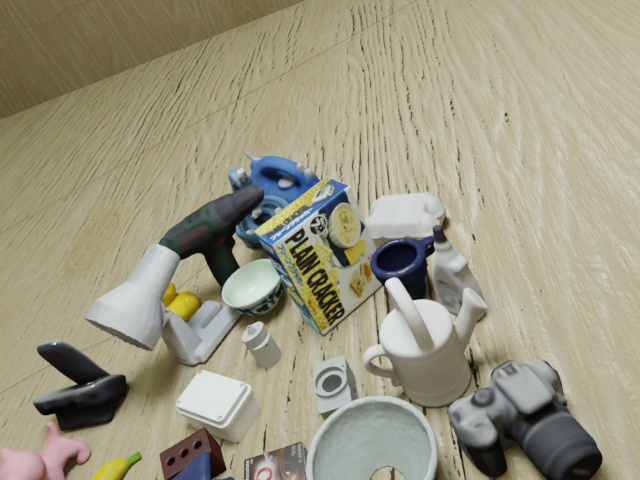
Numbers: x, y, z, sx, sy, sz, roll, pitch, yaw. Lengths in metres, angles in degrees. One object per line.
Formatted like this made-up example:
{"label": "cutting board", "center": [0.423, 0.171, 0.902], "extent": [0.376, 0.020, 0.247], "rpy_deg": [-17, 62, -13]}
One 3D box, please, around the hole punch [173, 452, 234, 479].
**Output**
{"label": "hole punch", "center": [-0.167, 0.354, 0.751], "extent": [0.101, 0.091, 0.108], "rpy_deg": [-25, 35, 2]}

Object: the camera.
{"label": "camera", "center": [0.240, 0.218, 0.662], "extent": [0.143, 0.101, 0.136], "rpy_deg": [-29, 35, -4]}

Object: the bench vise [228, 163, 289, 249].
{"label": "bench vise", "center": [-0.149, -0.059, 1.154], "extent": [0.206, 0.220, 0.122], "rpy_deg": [9, 48, 39]}

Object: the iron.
{"label": "iron", "center": [-0.062, -0.127, 1.254], "extent": [0.257, 0.142, 0.119], "rpy_deg": [13, 50, 42]}

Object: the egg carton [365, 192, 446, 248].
{"label": "egg carton", "center": [0.156, -0.035, 1.064], "extent": [0.149, 0.070, 0.107], "rpy_deg": [-3, 41, 29]}

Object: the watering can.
{"label": "watering can", "center": [0.137, 0.123, 0.766], "extent": [0.173, 0.194, 0.100], "rpy_deg": [-38, 37, -16]}

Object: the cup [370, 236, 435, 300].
{"label": "cup", "center": [0.149, 0.052, 0.936], "extent": [0.118, 0.095, 0.091], "rpy_deg": [-31, 36, -7]}

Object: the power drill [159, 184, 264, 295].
{"label": "power drill", "center": [-0.175, 0.013, 1.088], "extent": [0.229, 0.209, 0.075], "rpy_deg": [-21, 36, 7]}

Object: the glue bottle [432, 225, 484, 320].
{"label": "glue bottle", "center": [0.195, 0.045, 0.848], "extent": [0.037, 0.173, 0.077], "rpy_deg": [-42, 38, -21]}

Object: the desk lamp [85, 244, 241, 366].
{"label": "desk lamp", "center": [-0.273, 0.126, 1.001], "extent": [0.117, 0.214, 0.203], "rpy_deg": [7, 47, 37]}

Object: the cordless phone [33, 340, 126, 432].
{"label": "cordless phone", "center": [-0.441, 0.237, 0.989], "extent": [0.147, 0.185, 0.094], "rpy_deg": [-18, 36, 11]}

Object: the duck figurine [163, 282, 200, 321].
{"label": "duck figurine", "center": [-0.297, 0.114, 1.142], "extent": [0.104, 0.086, 0.077], "rpy_deg": [1, 43, 33]}

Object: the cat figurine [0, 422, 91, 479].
{"label": "cat figurine", "center": [-0.446, 0.352, 0.905], "extent": [0.067, 0.118, 0.128], "rpy_deg": [-4, 41, 28]}

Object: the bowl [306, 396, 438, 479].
{"label": "bowl", "center": [0.071, 0.283, 0.708], "extent": [0.167, 0.075, 0.167], "rpy_deg": [-17, 36, 13]}
